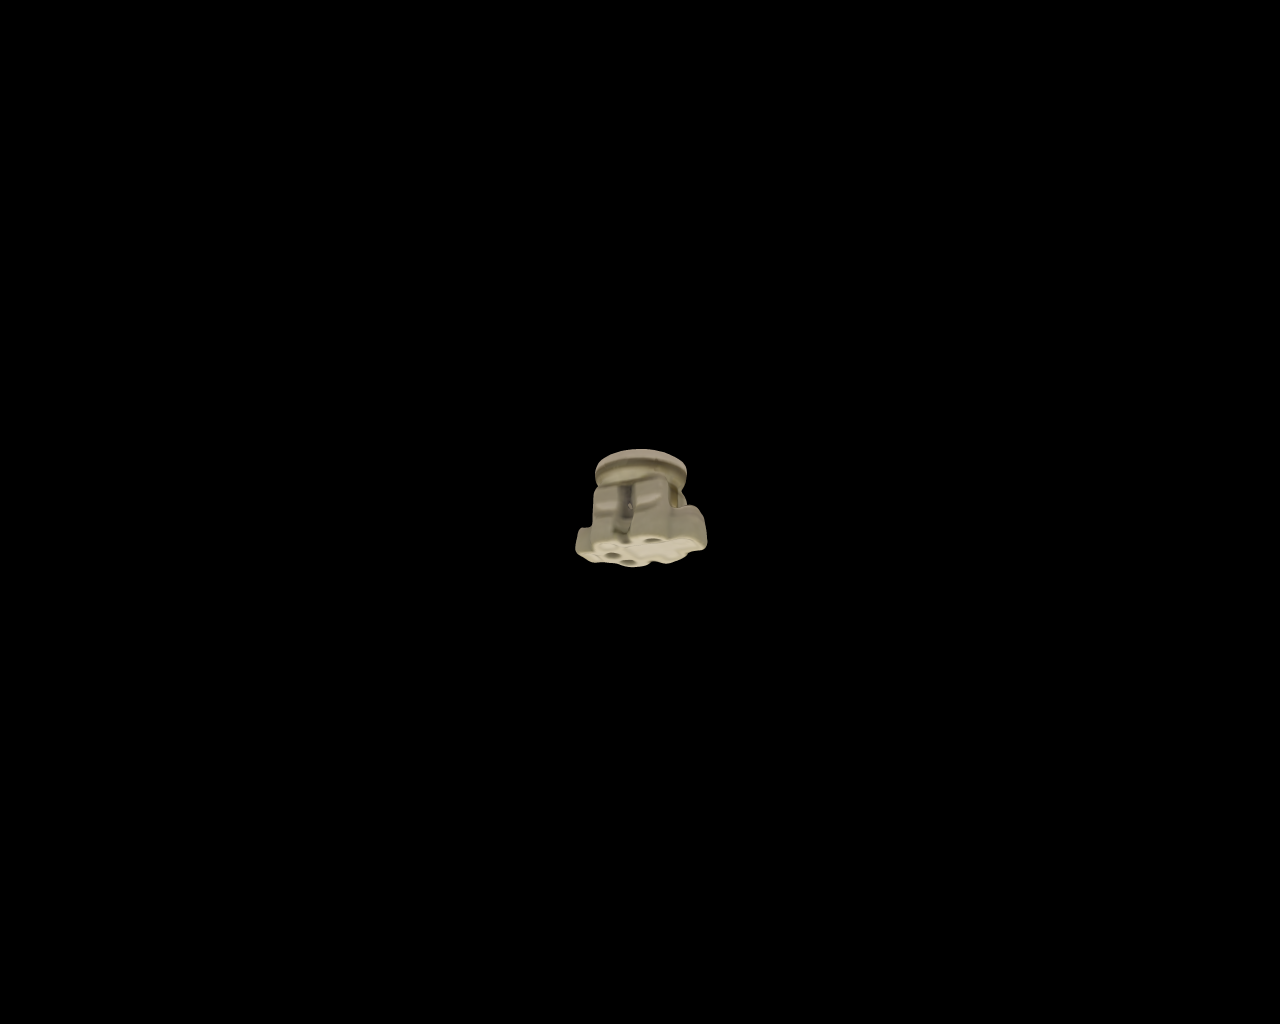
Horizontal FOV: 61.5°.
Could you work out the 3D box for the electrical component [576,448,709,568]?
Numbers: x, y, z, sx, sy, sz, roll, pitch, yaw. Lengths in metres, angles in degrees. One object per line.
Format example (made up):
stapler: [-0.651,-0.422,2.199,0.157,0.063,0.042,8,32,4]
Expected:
electrical component: [0.001,-0.003,0.650,0.078,0.057,0.058,-9,-24,22]
